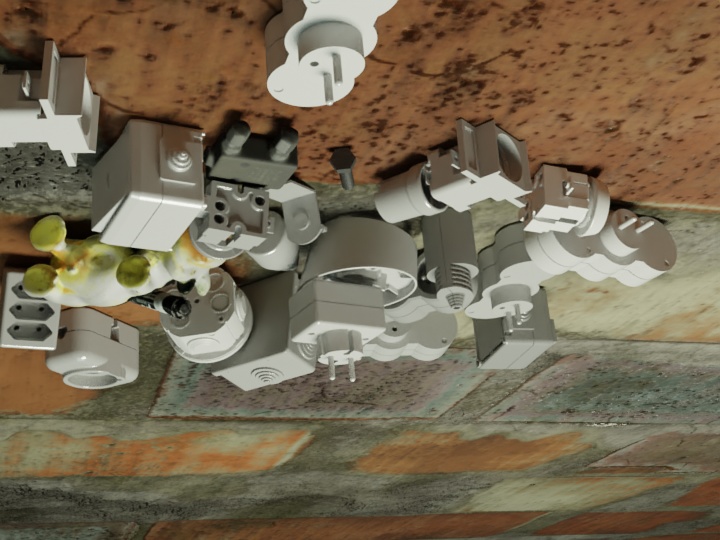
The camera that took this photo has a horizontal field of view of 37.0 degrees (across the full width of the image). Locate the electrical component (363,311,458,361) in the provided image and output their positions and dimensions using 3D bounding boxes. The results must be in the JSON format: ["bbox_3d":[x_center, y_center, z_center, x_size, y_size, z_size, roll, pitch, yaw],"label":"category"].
[{"bbox_3d":[0.030,0.055,1.067,0.138,0.052,0.073,0,157,-11],"label":"electrical component"}]

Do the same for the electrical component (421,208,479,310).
[{"bbox_3d":[0.076,-0.006,0.897,0.043,0.081,0.043,-4,157,-2],"label":"electrical component"}]

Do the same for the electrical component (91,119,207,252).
[{"bbox_3d":[-0.147,-0.061,0.749,0.061,0.061,0.096,7,154,-27],"label":"electrical component"}]

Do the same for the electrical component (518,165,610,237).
[{"bbox_3d":[0.163,-0.053,0.850,0.055,0.048,0.066,9,154,-11],"label":"electrical component"}]

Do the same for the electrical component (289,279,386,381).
[{"bbox_3d":[-0.017,0.054,0.879,0.066,0.076,0.047,8,154,-29],"label":"electrical component"}]

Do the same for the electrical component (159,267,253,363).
[{"bbox_3d":[-0.140,0.038,0.963,0.080,0.080,0.051,-7,151,5],"label":"electrical component"}]

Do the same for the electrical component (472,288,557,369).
[{"bbox_3d":[0.158,0.057,1.085,0.061,0.061,0.096,2,156,-14],"label":"electrical component"}]

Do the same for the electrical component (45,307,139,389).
[{"bbox_3d":[-0.264,0.081,1.063,0.054,0.059,0.095,-15,155,23],"label":"electrical component"}]

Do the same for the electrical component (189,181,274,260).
[{"bbox_3d":[-0.098,-0.035,0.794,0.066,0.048,0.055,10,159,-24],"label":"electrical component"}]

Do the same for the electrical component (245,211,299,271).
[{"bbox_3d":[-0.069,-0.019,0.890,0.040,0.040,0.078,-11,157,13],"label":"electrical component"}]

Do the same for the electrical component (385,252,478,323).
[{"bbox_3d":[0.044,0.025,0.998,0.138,0.052,0.074,-15,155,22],"label":"electrical component"}]

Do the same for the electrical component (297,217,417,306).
[{"bbox_3d":[0.000,0.000,0.910,0.099,0.064,0.099,7,153,4],"label":"electrical component"}]

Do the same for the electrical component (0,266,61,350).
[{"bbox_3d":[-0.292,0.031,0.943,0.047,0.065,0.077,6,-176,-23],"label":"electrical component"}]

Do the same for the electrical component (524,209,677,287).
[{"bbox_3d":[0.216,-0.027,0.909,0.138,0.052,0.074,8,154,-28],"label":"electrical component"}]

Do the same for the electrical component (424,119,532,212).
[{"bbox_3d":[0.086,-0.073,0.791,0.064,0.042,0.081,-20,152,34],"label":"electrical component"}]

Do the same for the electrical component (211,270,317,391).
[{"bbox_3d":[-0.085,0.058,0.997,0.100,0.099,0.048,-18,141,29],"label":"electrical component"}]

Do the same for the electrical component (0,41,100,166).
[{"bbox_3d":[-0.199,-0.102,0.669,0.064,0.042,0.081,-1,156,-3],"label":"electrical component"}]

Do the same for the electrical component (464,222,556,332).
[{"bbox_3d":[0.136,0.018,0.974,0.052,0.073,0.138,2,156,-16],"label":"electrical component"}]

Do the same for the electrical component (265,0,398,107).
[{"bbox_3d":[-0.017,-0.129,0.600,0.052,0.073,0.138,3,156,-17],"label":"electrical component"}]

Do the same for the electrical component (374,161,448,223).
[{"bbox_3d":[0.039,-0.058,0.822,0.046,0.040,0.040,-17,155,38],"label":"electrical component"}]
